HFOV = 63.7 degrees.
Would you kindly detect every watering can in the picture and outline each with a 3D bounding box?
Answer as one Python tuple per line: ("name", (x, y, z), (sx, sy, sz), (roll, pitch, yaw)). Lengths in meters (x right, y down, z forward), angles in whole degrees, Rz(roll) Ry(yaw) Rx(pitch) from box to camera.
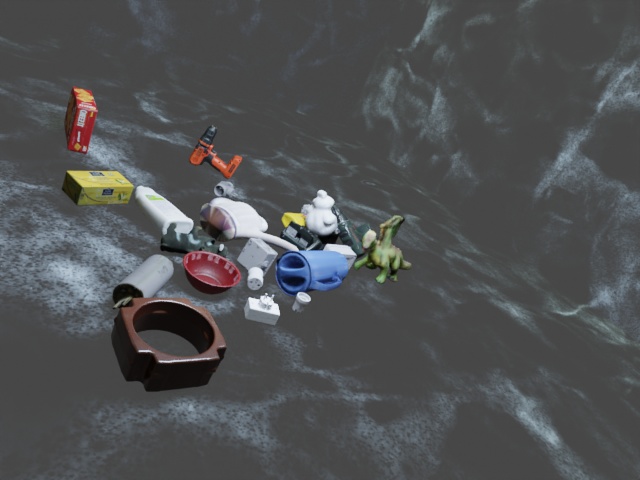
("watering can", (-0.245, -0.043, 1.680), (0.351, 0.102, 0.226), (35, 24, 23))

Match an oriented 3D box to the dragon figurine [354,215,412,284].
("dragon figurine", (0.265, 0.025, 1.914), (0.123, 0.239, 0.412), (33, 24, 33))

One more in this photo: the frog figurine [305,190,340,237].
("frog figurine", (0.006, -0.095, 1.894), (0.124, 0.156, 0.139), (-24, 42, -25))
